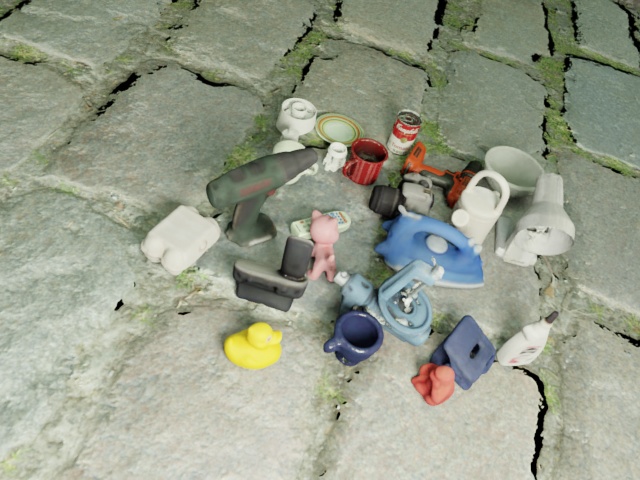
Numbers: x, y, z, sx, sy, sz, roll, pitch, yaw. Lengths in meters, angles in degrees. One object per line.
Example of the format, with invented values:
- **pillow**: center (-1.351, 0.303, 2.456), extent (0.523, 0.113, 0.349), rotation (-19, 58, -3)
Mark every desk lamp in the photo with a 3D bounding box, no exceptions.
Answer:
- **desk lamp**: center (0.478, -0.034, 1.284), extent (0.118, 0.213, 0.203), rotation (17, 48, -1)

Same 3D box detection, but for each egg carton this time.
- **egg carton**: center (-0.273, -0.001, 1.135), extent (0.107, 0.069, 0.150), rotation (30, 49, 10)

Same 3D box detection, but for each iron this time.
- **iron**: center (0.256, 0.013, 1.227), extent (0.258, 0.141, 0.119), rotation (20, 48, 1)

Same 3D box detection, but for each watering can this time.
- **watering can**: center (0.358, -0.072, 1.294), extent (0.101, 0.194, 0.173), rotation (25, 48, 6)

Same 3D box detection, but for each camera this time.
- **camera**: center (0.190, -0.101, 1.334), extent (0.137, 0.101, 0.143), rotation (14, 48, -4)

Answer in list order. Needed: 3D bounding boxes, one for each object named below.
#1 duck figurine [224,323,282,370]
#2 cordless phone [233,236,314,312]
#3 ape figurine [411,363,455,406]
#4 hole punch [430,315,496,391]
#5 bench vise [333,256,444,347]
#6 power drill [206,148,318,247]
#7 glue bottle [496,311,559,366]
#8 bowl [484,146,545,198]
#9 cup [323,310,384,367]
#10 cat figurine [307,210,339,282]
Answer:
- **duck figurine**: center (-0.115, 0.178, 1.015), extent (0.105, 0.086, 0.077), rotation (4, 49, -13)
- **cordless phone**: center (-0.085, 0.040, 1.075), extent (0.147, 0.185, 0.094), rotation (13, 48, -5)
- **ape figurine**: center (0.215, 0.256, 1.040), extent (0.076, 0.092, 0.078), rotation (15, 48, -3)
- **hole punch**: center (0.284, 0.214, 1.097), extent (0.101, 0.091, 0.109), rotation (36, 50, 16)
- **bench vise**: center (0.128, 0.104, 1.060), extent (0.207, 0.220, 0.121), rotation (11, 48, -7)
- **power drill**: center (-0.120, -0.087, 1.159), extent (0.230, 0.208, 0.075), rotation (-19, 57, -29)
- **glue bottle**: center (0.409, 0.187, 1.101), extent (0.078, 0.173, 0.037), rotation (-3, 51, -19)
- **bowl**: center (0.495, -0.165, 1.495), extent (0.167, 0.075, 0.167), rotation (8, 49, -9)
- **cup**: center (0.051, 0.194, 1.044), extent (0.118, 0.095, 0.091), rotation (-18, 57, -28)
- **cat figurine**: center (0.011, 0.004, 1.180), extent (0.067, 0.118, 0.127), rotation (2, 50, -14)
